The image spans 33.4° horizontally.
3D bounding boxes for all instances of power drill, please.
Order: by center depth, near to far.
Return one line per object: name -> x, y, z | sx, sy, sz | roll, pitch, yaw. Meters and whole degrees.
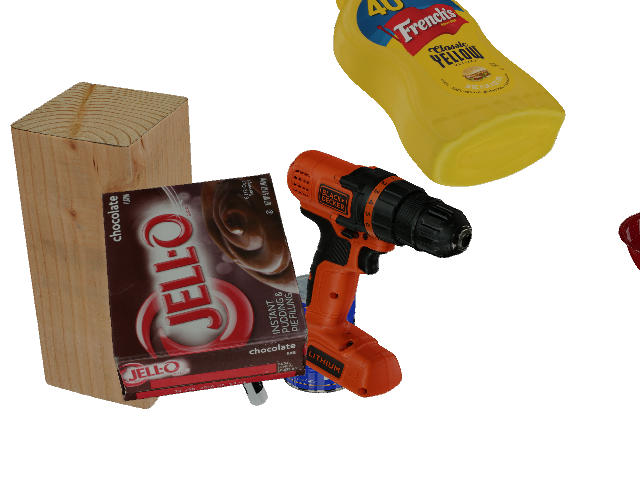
power drill -> 0.040, 0.032, 0.889 | 0.057, 0.188, 0.185 | -13, 29, -41

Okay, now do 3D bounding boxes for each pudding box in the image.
pudding box -> -0.060, 0.021, 0.531 | 0.090, 0.039, 0.113 | -7, 46, -9

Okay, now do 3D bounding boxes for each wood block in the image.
wood block -> -0.147, 0.004, 0.760 | 0.090, 0.206, 0.090 | 11, 31, 18

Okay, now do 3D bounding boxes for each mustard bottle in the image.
mustard bottle -> 0.063, -0.118, 0.681 | 0.096, 0.192, 0.058 | -17, -37, -24

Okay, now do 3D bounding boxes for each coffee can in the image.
coffee can -> -0.001, 0.129, 1.506 | 0.103, 0.140, 0.103 | 0, 19, 0

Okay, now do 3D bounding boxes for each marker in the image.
marker -> -0.078, 0.112, 1.031 | 0.020, 0.121, 0.020 | -13, 35, 9

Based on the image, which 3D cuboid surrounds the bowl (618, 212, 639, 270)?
bowl -> 0.402, 0.017, 1.145 | 0.162, 0.055, 0.162 | -3, 23, 1
